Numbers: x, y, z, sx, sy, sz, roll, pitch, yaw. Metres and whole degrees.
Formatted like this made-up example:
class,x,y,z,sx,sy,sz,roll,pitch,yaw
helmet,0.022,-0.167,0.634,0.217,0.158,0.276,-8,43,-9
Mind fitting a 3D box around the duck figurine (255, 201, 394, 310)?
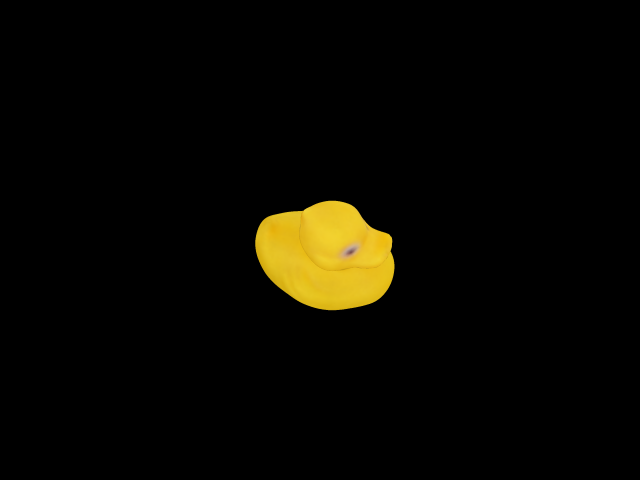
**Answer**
class,x,y,z,sx,sy,sz,roll,pitch,yaw
duck figurine,0.004,0.001,0.400,0.104,0.086,0.077,17,68,7
